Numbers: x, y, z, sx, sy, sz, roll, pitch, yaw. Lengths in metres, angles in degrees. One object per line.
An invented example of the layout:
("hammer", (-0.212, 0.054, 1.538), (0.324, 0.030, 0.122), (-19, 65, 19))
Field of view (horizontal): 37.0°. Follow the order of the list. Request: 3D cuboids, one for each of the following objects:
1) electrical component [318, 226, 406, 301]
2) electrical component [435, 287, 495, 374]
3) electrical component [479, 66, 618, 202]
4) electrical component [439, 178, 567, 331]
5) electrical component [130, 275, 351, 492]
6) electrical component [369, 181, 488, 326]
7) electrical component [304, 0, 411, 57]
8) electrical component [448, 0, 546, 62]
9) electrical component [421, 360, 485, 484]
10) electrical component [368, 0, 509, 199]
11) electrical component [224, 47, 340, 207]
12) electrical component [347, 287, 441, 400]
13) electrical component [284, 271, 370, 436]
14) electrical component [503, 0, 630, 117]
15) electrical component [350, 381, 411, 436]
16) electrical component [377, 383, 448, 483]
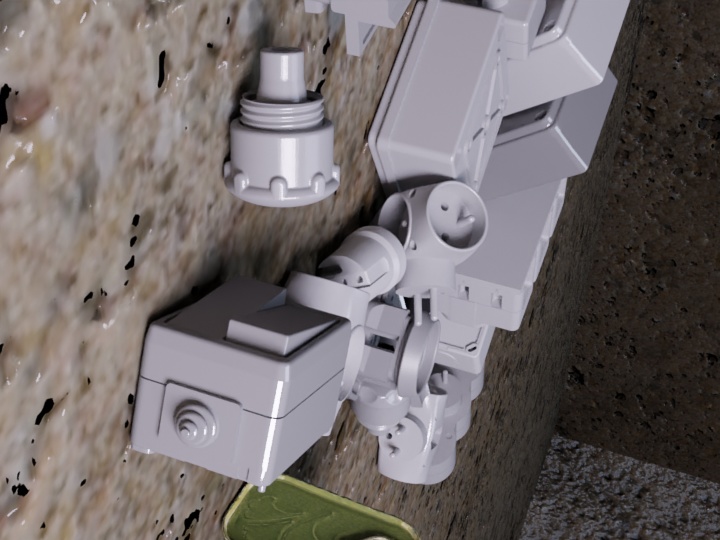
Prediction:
("electrical component", (0.000, 0.000, 0.621), (0.046, 0.040, 0.040), (-39, 141, -57))
("electrical component", (0.086, 0.033, 0.915), (0.061, 0.062, 0.096), (70, 38, -66))
("electrical component", (0.130, -0.116, 0.831), (0.056, 0.109, 0.108), (46, 51, -27))
("electrical component", (0.106, -0.031, 0.873), (0.061, 0.089, 0.150), (86, 24, -51))
("electrical component", (-0.049, 0.043, 0.442), (0.096, 0.062, 0.061), (-30, 133, -69))
("electrical component", (0.039, -0.006, 0.656), (0.077, 0.044, 0.079), (-24, -117, 59))
("electrical component", (0.005, -0.158, 0.438), (0.078, 0.063, 0.121), (86, 24, -50))
("electrical component", (0.082, -0.180, 0.686), (0.076, 0.066, 0.047), (74, 34, -63))
("electrical component", (0.075, 0.118, 0.978), (0.073, 0.052, 0.138), (84, 26, -53))
("electrical component", (0.054, -0.097, 0.685), (0.108, 0.056, 0.108), (65, 42, -67))
("electrical component", (-0.032, -0.059, 0.440), (0.048, 0.048, 0.062), (-45, 140, -62))
("electrical component", (0.018, 0.049, 0.696), (0.058, 0.057, 0.078), (51, 56, -72))
("electrical component", (-0.030, 0.041, 0.542), (0.079, 0.044, 0.077), (30, 76, -74))
("electrical component", (0.131, -0.175, 0.775), (0.056, 0.109, 0.108), (40, 58, -29))
("electrical component", (0.014, 0.091, 0.751), (0.062, 0.043, 0.043), (92, 20, -46))
("electrical component", (0.038, 0.135, 0.879), (0.079, 0.043, 0.077), (-10, 114, -73))
